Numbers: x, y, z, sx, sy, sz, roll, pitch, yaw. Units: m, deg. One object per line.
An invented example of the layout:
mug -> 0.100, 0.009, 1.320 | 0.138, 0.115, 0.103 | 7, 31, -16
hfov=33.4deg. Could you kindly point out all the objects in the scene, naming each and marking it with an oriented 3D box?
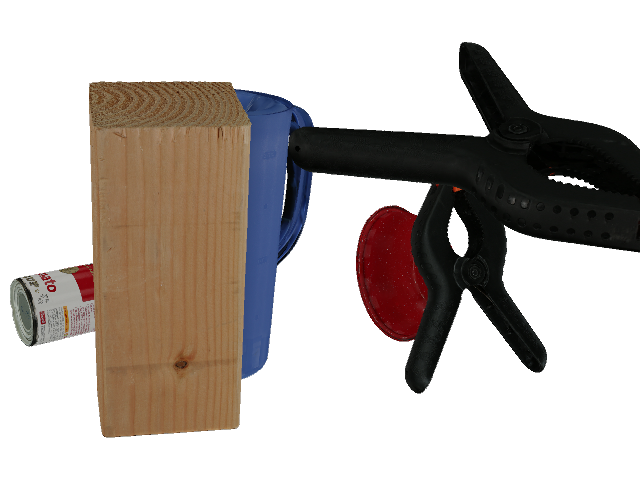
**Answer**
clamp -> 0.102, 0.033, 0.815 | 0.120, 0.171, 0.039 | -15, -3, -29
wood block -> -0.097, 0.011, 0.672 | 0.090, 0.206, 0.090 | -2, 25, -13
soup can -> -0.241, 0.060, 1.035 | 0.102, 0.068, 0.069 | -12, 6, -32
bowl -> 0.112, 0.036, 1.240 | 0.055, 0.162, 0.161 | -10, -6, 40
clamp -> 0.096, -0.044, 0.587 | 0.164, 0.036, 0.210 | -27, 43, -28
pitcher -> -0.086, -0.008, 0.917 | 0.149, 0.243, 0.145 | 4, 18, 2
